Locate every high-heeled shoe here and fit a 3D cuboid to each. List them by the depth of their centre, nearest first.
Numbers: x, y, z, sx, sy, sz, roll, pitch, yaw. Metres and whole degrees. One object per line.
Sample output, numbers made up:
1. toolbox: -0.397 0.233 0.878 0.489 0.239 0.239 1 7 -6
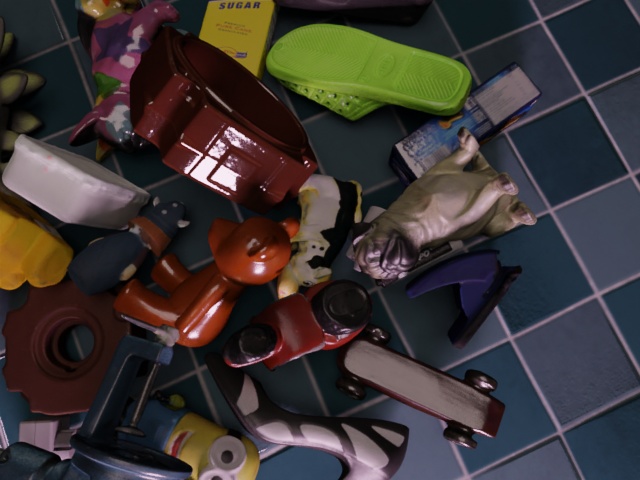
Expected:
1. high-heeled shoe: -0.015 0.193 0.635 0.145 0.086 0.249 -37 75 -23

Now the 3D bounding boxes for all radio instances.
1. radio: 0.046 -0.377 0.723 0.230 0.073 0.131 4 79 -9

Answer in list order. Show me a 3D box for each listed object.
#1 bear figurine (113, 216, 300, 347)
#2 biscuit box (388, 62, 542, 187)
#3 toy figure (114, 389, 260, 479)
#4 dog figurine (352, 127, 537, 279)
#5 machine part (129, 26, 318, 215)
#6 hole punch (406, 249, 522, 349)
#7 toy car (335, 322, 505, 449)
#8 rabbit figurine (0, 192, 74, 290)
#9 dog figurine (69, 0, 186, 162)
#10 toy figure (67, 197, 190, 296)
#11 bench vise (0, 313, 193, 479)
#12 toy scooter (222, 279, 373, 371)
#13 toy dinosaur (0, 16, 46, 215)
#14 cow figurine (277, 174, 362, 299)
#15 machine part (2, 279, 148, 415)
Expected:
1. bear figurine: -0.122 0.030 0.612 0.132 0.120 0.195 38 118 -1
2. biscuit box: 0.185 -0.144 0.700 0.203 0.063 0.059 -35 81 -5
3. toy figure: -0.156 0.233 0.622 0.180 0.089 0.082 18 98 14
4. dog figurine: 0.142 -0.018 0.652 0.190 0.172 0.121 -40 48 15
5. machine part: -0.107 -0.138 0.613 0.087 0.201 0.202 -47 39 19
6. hole punch: 0.163 0.052 0.631 0.092 0.142 0.116 41 94 12
7. toy car: 0.116 0.173 0.642 0.202 0.053 0.089 22 70 9
8. rabbit figurine: -0.403 0.028 0.623 0.163 0.121 0.173 28 84 35
9. dog figurine: -0.269 -0.215 0.701 0.192 0.108 0.219 28 83 5
10. toy figure: -0.225 0.004 0.646 0.154 0.058 0.064 -40 97 -32
11. bench vise: -0.215 0.194 0.534 0.224 0.128 0.240 11 71 20
12. toy scooter: -0.030 0.108 0.632 0.184 0.135 0.075 -19 73 -22
13. toy dinosaur: -0.496 -0.225 0.710 0.198 0.105 0.471 -36 89 -14
14. cow figurine: -0.002 -0.001 0.674 0.098 0.068 0.167 11 80 -3
15. machine part: -0.298 0.126 0.656 0.179 0.056 0.179 0 80 2
